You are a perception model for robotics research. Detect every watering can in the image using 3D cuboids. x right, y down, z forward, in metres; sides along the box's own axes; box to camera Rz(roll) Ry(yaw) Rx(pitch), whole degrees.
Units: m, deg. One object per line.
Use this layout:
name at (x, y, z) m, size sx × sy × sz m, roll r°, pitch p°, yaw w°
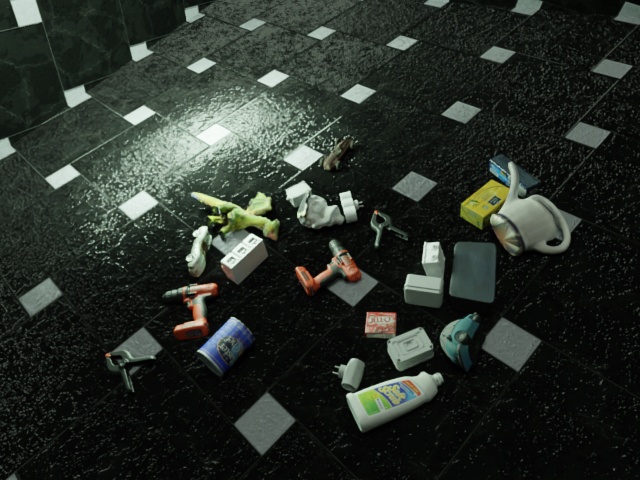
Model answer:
watering can at (0.650, -0.088, 1.671) m, size 0.225 × 0.102 × 0.353 m, roll -23°, pitch 64°, yaw -13°

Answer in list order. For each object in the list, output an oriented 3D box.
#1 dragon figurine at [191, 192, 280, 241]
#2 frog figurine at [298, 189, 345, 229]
dragon figurine at (-0.296, -0.115, 1.946) m, size 0.245 × 0.119 × 0.416 m, roll -20°, pitch 46°, yaw -31°
frog figurine at (0.006, -0.094, 1.858) m, size 0.159 × 0.120 × 0.141 m, roll 21°, pitch 35°, yaw -17°
